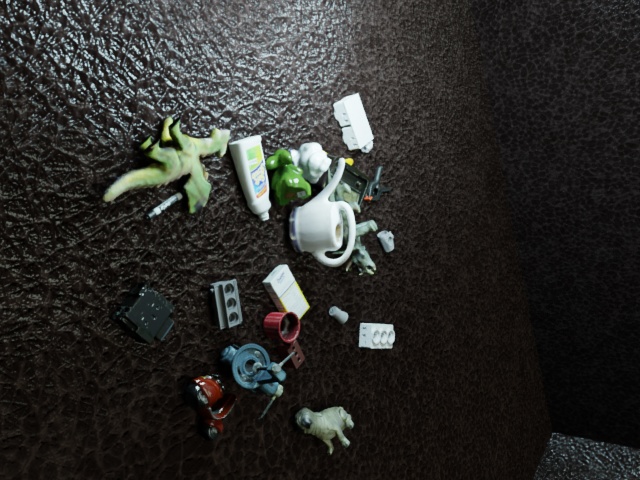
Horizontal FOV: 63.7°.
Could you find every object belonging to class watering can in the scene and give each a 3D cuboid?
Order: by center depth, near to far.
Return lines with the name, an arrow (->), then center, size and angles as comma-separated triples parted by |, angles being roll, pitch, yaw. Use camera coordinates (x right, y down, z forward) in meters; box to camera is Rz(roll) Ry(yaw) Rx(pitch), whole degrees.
watering can -> 0.005, -0.084, 1.679 | 0.104, 0.224, 0.349 | 9, 77, -69

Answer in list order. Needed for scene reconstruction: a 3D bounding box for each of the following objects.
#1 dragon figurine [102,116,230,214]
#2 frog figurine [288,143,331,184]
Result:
dragon figurine -> -0.364, -0.172, 1.333 | 0.238, 0.122, 0.419 | 55, 49, -34
frog figurine -> -0.017, -0.258, 1.711 | 0.122, 0.159, 0.139 | 19, 72, -49
